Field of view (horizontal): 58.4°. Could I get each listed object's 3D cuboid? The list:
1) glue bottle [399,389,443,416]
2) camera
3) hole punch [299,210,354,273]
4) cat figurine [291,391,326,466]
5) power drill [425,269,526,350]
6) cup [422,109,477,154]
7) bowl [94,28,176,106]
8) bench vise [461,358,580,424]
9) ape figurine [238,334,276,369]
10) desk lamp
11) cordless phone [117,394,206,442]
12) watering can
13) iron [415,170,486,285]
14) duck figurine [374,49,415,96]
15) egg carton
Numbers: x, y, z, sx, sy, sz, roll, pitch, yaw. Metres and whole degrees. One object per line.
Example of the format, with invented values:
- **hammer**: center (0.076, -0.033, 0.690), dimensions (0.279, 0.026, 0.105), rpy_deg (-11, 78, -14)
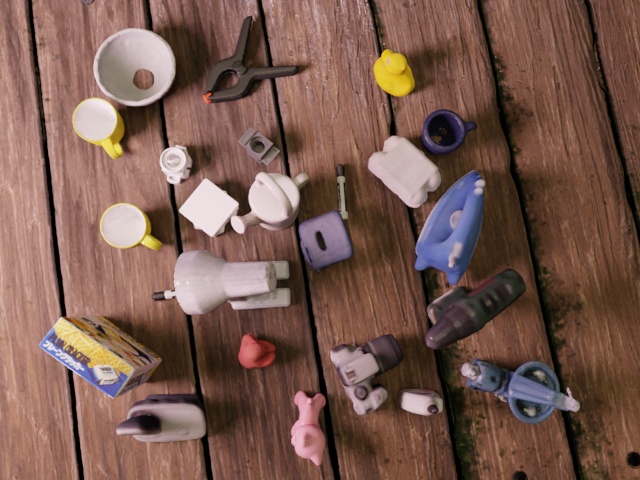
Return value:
- **glue bottle**: center (0.204, 0.318, 1.110), dimensions (0.078, 0.173, 0.037), rpy_deg (-2, 83, -3)
- **camera**: center (0.106, 0.260, 1.148), dimensions (0.137, 0.100, 0.143), rpy_deg (-26, 85, -6)
- **hole punch**: center (0.011, 0.004, 1.178), dimensions (0.101, 0.091, 0.109), rpy_deg (-19, 84, -6)
- **cat figurine**: center (-0.021, 0.368, 1.118), dimensions (0.067, 0.117, 0.128), rpy_deg (3, 83, -3)
- **power drill**: center (0.283, 0.139, 1.120), dimensions (0.230, 0.208, 0.075), rpy_deg (-33, 86, -7)
- **cup**: center (0.267, -0.224, 1.221), dimensions (0.118, 0.095, 0.092), rpy_deg (-13, 84, -5)
- **bowl**: center (-0.381, -0.352, 1.205), dimensions (0.167, 0.074, 0.167), rpy_deg (0, 83, -4)
- **bench vise**: center (0.383, 0.296, 1.101), dimensions (0.207, 0.219, 0.121), rpy_deg (1, 83, -3)
- **ape figurine**: center (-0.130, 0.223, 1.142), dimensions (0.076, 0.092, 0.078), rpy_deg (-30, 85, -6)
- **desk lamp**: center (-0.159, 0.079, 1.096), dimensions (0.203, 0.213, 0.118), rpy_deg (-4, 83, -4)
- **cordless phone**: center (-0.293, 0.345, 1.069), dimensions (0.147, 0.185, 0.094), rpy_deg (-5, 83, -4)
- **watering can**: center (-0.094, -0.075, 1.129), dimensions (0.101, 0.194, 0.173), rpy_deg (30, 82, 1)
- **iron**: center (0.292, -0.044, 1.177), dimensions (0.118, 0.141, 0.258), rpy_deg (23, 82, 0)
- **duck figurine**: center (0.166, -0.366, 1.237), dimensions (0.077, 0.086, 0.104), rpy_deg (-40, 87, -7)
- **egg carton**: center (0.181, -0.147, 1.219), dimensions (0.150, 0.069, 0.107), rpy_deg (42, 82, 2)
